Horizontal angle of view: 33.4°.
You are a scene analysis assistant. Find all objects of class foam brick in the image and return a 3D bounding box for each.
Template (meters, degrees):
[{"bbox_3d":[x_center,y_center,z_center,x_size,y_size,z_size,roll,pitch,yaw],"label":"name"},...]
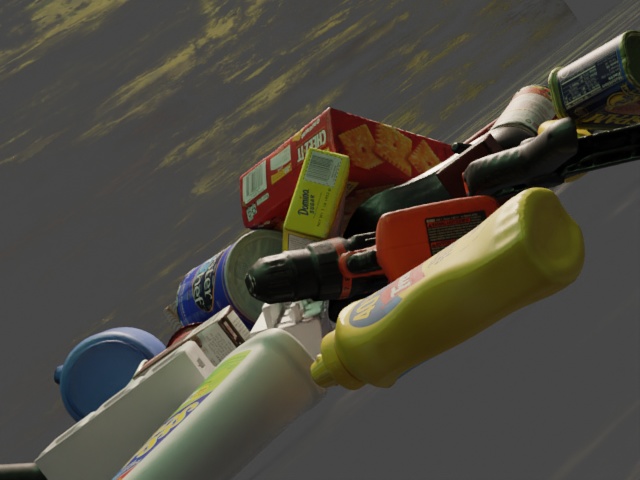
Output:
[{"bbox_3d":[0.146,-0.045,0.919,0.051,0.078,0.053,-37,1,20],"label":"foam brick"}]

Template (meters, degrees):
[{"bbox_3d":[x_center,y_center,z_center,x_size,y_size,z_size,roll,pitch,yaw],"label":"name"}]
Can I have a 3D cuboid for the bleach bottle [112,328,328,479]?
[{"bbox_3d":[-0.104,0.164,0.729,0.250,0.068,0.103,-42,5,-39],"label":"bleach bottle"}]

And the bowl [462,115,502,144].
[{"bbox_3d":[0.202,-0.100,1.330,0.162,0.055,0.162,-37,3,2],"label":"bowl"}]

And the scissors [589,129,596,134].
[{"bbox_3d":[0.293,-0.129,1.105,0.096,0.016,0.201,-37,3,18],"label":"scissors"}]

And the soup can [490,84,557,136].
[{"bbox_3d":[0.223,-0.117,1.150,0.069,0.068,0.102,-34,10,40],"label":"soup can"}]

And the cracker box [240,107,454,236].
[{"bbox_3d":[0.048,-0.049,1.120,0.213,0.072,0.164,14,-31,-35],"label":"cracker box"}]

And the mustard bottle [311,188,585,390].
[{"bbox_3d":[0.067,0.042,0.656,0.192,0.058,0.096,-36,5,30],"label":"mustard bottle"}]

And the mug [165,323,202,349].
[{"bbox_3d":[-0.116,0.135,1.076,0.117,0.093,0.081,-31,10,19],"label":"mug"}]

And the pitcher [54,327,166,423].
[{"bbox_3d":[-0.221,0.163,1.225,0.149,0.145,0.243,-38,0,-10],"label":"pitcher"}]

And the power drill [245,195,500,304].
[{"bbox_3d":[0.048,0.013,0.838,0.184,0.057,0.188,-11,-2,-20],"label":"power drill"}]

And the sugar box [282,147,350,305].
[{"bbox_3d":[-0.007,0.001,1.008,0.176,0.048,0.093,100,-174,-59],"label":"sugar box"}]

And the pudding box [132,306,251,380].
[{"bbox_3d":[-0.102,0.129,0.982,0.114,0.090,0.039,-35,5,22],"label":"pudding box"}]

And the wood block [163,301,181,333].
[{"bbox_3d":[-0.079,0.073,1.311,0.090,0.091,0.205,-34,-4,40],"label":"wood block"}]

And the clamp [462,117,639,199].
[{"bbox_3d":[0.174,-0.058,0.780,0.120,0.039,0.172,1,-9,-25],"label":"clamp"}]

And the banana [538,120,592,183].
[{"bbox_3d":[0.207,-0.079,0.922,0.197,0.070,0.037,-30,-42,-65],"label":"banana"}]

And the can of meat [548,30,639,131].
[{"bbox_3d":[0.261,-0.134,0.901,0.101,0.057,0.084,-2,-15,-33],"label":"can of meat"}]

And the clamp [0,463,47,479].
[{"bbox_3d":[-0.220,0.223,0.961,0.210,0.164,0.036,-19,50,12],"label":"clamp"}]

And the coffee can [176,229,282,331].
[{"bbox_3d":[-0.081,0.056,1.139,0.102,0.103,0.141,-39,5,-33],"label":"coffee can"}]
